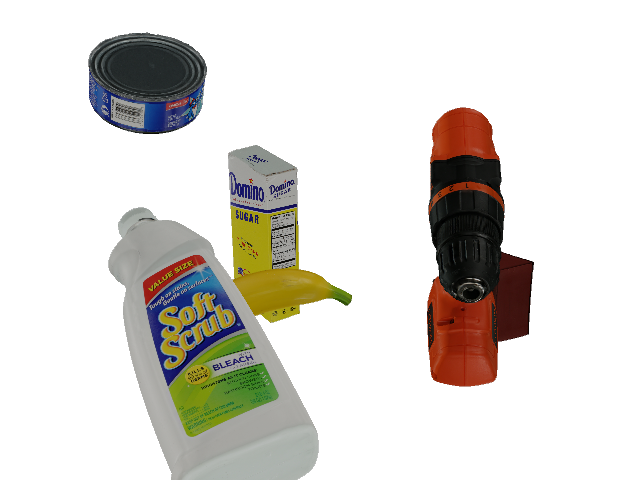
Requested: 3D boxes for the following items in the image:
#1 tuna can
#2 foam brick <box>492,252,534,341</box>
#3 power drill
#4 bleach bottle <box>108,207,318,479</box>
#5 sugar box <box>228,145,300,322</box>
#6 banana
[{"bbox_3d":[-0.128,-0.116,0.789,0.086,0.034,0.086,6,42,-6],"label":"tuna can"},{"bbox_3d":[0.174,0.055,1.062,0.051,0.078,0.053,-11,19,-36],"label":"foam brick"},{"bbox_3d":[0.108,0.022,0.795,0.057,0.188,0.184,2,43,6],"label":"power drill"},{"bbox_3d":[-0.097,0.068,0.751,0.102,0.068,0.251,-20,49,-17],"label":"bleach bottle"},{"bbox_3d":[-0.063,-0.008,1.181,0.048,0.176,0.093,-17,28,-27],"label":"sugar box"},{"bbox_3d":[-0.074,0.067,0.943,0.198,0.069,0.037,-21,27,13],"label":"banana"}]
